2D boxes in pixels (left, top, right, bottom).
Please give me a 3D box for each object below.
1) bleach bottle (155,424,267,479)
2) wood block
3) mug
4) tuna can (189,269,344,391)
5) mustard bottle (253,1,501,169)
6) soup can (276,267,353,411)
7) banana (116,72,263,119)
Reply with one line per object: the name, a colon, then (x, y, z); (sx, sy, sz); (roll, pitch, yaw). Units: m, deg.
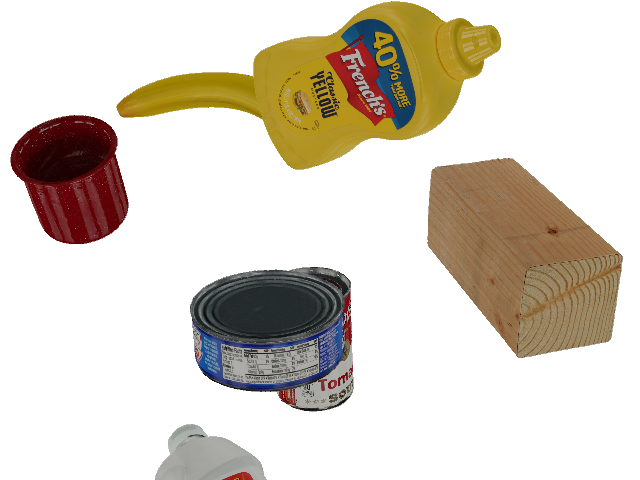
bleach bottle: (-0.063, 0.213, 0.715); (0.102, 0.068, 0.251); (-15, 34, -17)
wood block: (0.178, 0.008, 0.975); (0.090, 0.090, 0.206); (-8, 29, -14)
mug: (-0.219, -0.060, 0.957); (0.093, 0.117, 0.081); (-8, -44, -1)
tuna can: (-0.029, 0.049, 0.595); (0.086, 0.034, 0.086); (-2, 23, 1)
mustard bottle: (0.042, -0.116, 0.761); (0.192, 0.096, 0.058); (-13, 7, 39)
soup can: (-0.007, 0.083, 0.892); (0.068, 0.102, 0.068); (-2, 25, 1)
banana: (-0.117, -0.149, 1.124); (0.198, 0.037, 0.069); (8, 46, 18)
